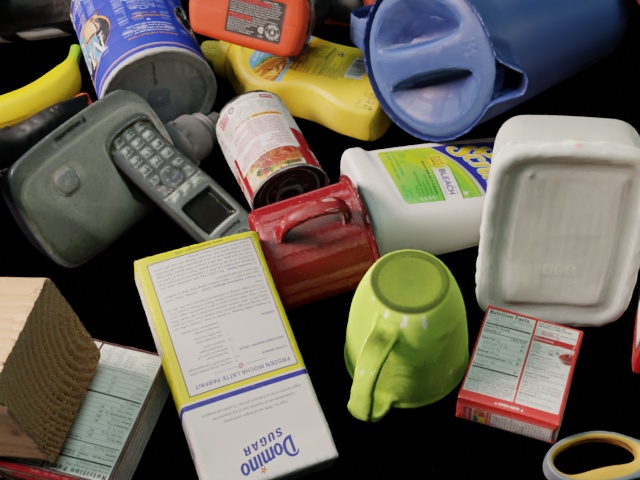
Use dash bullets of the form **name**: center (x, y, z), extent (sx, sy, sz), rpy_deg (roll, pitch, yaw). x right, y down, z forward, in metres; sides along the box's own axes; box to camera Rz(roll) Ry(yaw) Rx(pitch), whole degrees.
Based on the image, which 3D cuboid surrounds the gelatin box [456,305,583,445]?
- **gelatin box**: center (0.145, 0.097, 0.774), extent (0.073, 0.030, 0.089), rpy_deg (14, 51, 15)

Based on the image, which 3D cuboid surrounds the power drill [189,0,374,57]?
- **power drill**: center (-0.047, -0.220, 0.966), extent (0.184, 0.057, 0.187), rpy_deg (15, 24, 14)

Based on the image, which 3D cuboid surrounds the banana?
- **banana**: center (-0.297, -0.119, 0.967), extent (0.197, 0.037, 0.070), rpy_deg (-23, 46, -17)

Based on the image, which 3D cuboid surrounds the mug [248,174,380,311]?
- **mug**: center (-0.005, 0.001, 0.808), extent (0.081, 0.117, 0.093), rpy_deg (-18, 71, -7)

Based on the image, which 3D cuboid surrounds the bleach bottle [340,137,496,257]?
- **bleach bottle**: center (0.150, -0.048, 0.878), extent (0.250, 0.068, 0.102), rpy_deg (-12, 47, -12)

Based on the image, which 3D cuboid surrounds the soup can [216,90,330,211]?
- **soup can**: center (-0.042, -0.070, 0.897), extent (0.068, 0.068, 0.102), rpy_deg (-17, 51, -13)

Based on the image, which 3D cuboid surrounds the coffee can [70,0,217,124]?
- **coffee can**: center (-0.161, -0.170, 0.963), extent (0.102, 0.103, 0.140), rpy_deg (-16, 51, -12)

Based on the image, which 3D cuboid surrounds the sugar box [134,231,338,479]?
- **sugar box**: center (-0.061, 0.087, 0.745), extent (0.093, 0.048, 0.176), rpy_deg (-15, 72, -14)

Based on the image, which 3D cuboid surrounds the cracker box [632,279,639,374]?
- **cracker box**: center (0.279, -0.023, 0.751), extent (0.072, 0.214, 0.164), rpy_deg (12, 51, 11)

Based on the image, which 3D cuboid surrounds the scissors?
- **scissors**: center (0.255, 0.164, 0.723), extent (0.201, 0.016, 0.096), rpy_deg (-2, 51, 0)

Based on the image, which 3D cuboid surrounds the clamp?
- **clamp**: center (-0.260, -0.073, 0.879), extent (0.209, 0.165, 0.036), rpy_deg (-37, 100, -34)

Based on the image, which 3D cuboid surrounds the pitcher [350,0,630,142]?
- **pitcher**: center (0.153, -0.183, 0.924), extent (0.242, 0.145, 0.149), rpy_deg (-25, 83, -41)

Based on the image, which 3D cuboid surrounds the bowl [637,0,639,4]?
- **bowl**: center (0.316, -0.242, 0.976), extent (0.055, 0.161, 0.162), rpy_deg (-34, 45, 25)

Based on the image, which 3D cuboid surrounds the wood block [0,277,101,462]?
- **wood block**: center (-0.269, 0.084, 0.726), extent (0.206, 0.090, 0.090), rpy_deg (1, 49, 21)

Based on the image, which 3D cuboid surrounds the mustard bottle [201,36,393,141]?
- **mustard bottle**: center (-0.022, -0.150, 0.971), extent (0.192, 0.058, 0.096), rpy_deg (18, 48, 16)

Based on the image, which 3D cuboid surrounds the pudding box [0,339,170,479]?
- **pudding box**: center (-0.164, 0.125, 0.753), extent (0.090, 0.039, 0.113), rpy_deg (12, 53, 12)
